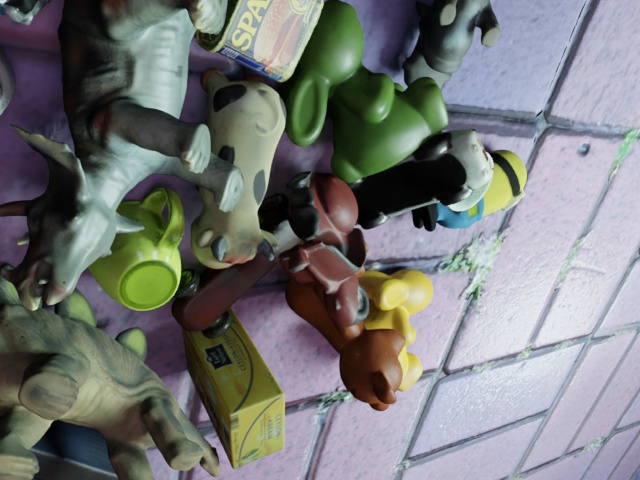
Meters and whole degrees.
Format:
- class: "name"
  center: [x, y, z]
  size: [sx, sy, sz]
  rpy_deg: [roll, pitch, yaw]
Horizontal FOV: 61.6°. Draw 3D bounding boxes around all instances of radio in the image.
- class: "radio"
  center: [-0.305, 0.197, 0.555]
  size: [0.073, 0.131, 0.229]
  rpy_deg: [-42, 133, -2]

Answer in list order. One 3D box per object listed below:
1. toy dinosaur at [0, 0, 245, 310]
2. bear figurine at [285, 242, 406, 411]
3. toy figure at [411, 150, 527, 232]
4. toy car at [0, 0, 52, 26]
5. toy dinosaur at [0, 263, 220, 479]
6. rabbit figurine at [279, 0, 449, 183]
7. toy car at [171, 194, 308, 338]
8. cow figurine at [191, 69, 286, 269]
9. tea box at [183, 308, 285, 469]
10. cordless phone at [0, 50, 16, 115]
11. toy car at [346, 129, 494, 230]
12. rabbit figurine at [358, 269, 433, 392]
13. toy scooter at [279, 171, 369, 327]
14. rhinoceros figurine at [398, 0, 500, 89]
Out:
- class: "toy dinosaur"
  center: [-0.151, -0.148, 0.430]
  size: [0.131, 0.192, 0.404]
  rpy_deg: [-14, 116, -76]
- class: "bear figurine"
  center: [0.050, 0.101, 0.659]
  size: [0.132, 0.196, 0.120]
  rpy_deg: [-38, 159, -14]
- class: "toy figure"
  center: [0.214, -0.068, 0.758]
  size: [0.180, 0.082, 0.089]
  rpy_deg: [-18, 130, -20]
- class: "toy car"
  center: [-0.236, -0.230, 0.349]
  size: [0.103, 0.109, 0.161]
  rpy_deg: [1, 135, -4]
- class: "toy dinosaur"
  center: [-0.252, 0.116, 0.490]
  size: [0.105, 0.199, 0.470]
  rpy_deg: [-44, 127, -2]
- class: "rabbit figurine"
  center: [0.024, -0.159, 0.572]
  size: [0.159, 0.121, 0.170]
  rpy_deg: [-35, 114, -1]
- class: "toy car"
  center: [-0.090, 0.027, 0.633]
  size: [0.202, 0.053, 0.089]
  rpy_deg: [-44, 126, -16]
- class: "cow figurine"
  center: [-0.083, -0.060, 0.535]
  size: [0.085, 0.127, 0.194]
  rpy_deg: [4, 114, -32]
- class: "tea box"
  center: [-0.106, 0.168, 0.642]
  size: [0.068, 0.170, 0.098]
  rpy_deg: [-14, 128, -25]
- class: "cordless phone"
  center: [-0.271, -0.112, 0.337]
  size: [0.089, 0.184, 0.146]
  rpy_deg: [-32, 132, -5]
- class: "toy car"
  center: [0.099, -0.067, 0.623]
  size: [0.073, 0.202, 0.056]
  rpy_deg: [59, 44, -16]
- class: "rabbit figurine"
  center: [0.098, 0.108, 0.797]
  size: [0.173, 0.122, 0.162]
  rpy_deg: [-50, 125, -14]
- class: "toy scooter"
  center: [-0.001, -0.002, 0.566]
  size: [0.075, 0.184, 0.135]
  rpy_deg: [-21, 157, 23]
- class: "rhinoceros figurine"
  center: [0.141, -0.248, 0.571]
  size: [0.073, 0.112, 0.190]
  rpy_deg: [6, 122, -19]
